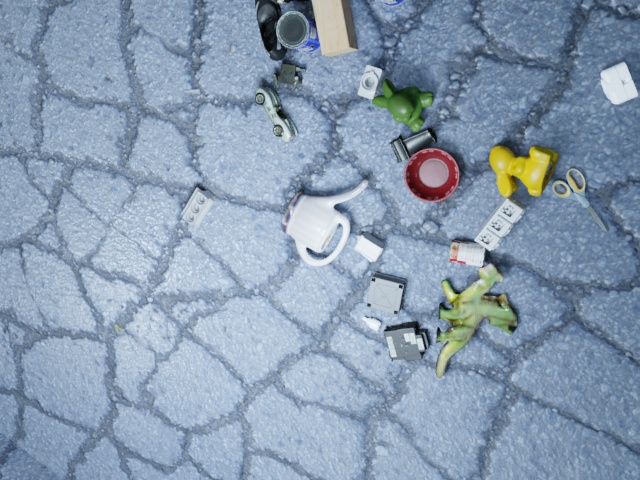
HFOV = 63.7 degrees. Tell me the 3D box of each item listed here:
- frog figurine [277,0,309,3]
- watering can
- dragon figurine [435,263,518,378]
[{"bbox_3d":[-0.096,-0.795,1.525,0.138,0.122,0.160,-22,85,-10],"label":"frog figurine"},{"bbox_3d":[0.005,-0.083,1.645,0.225,0.105,0.342,30,111,12],"label":"watering can"},{"bbox_3d":[0.475,0.249,1.560,0.243,0.124,0.403,2,112,11],"label":"dragon figurine"}]
